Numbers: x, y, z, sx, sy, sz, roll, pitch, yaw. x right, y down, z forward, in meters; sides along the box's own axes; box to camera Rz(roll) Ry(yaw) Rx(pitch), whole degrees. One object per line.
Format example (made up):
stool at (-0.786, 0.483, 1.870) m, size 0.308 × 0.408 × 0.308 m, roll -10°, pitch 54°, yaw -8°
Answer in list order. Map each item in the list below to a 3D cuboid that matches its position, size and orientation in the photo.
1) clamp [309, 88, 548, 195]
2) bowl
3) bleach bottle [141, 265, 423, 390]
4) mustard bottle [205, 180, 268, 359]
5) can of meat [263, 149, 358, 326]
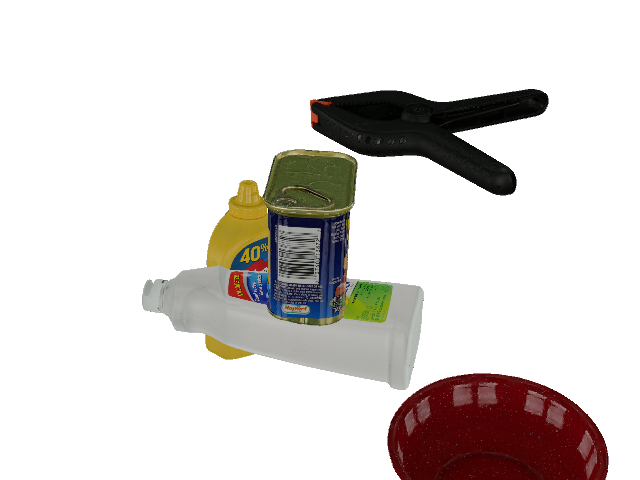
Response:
clamp at (0.095, -0.104, 0.945) m, size 0.210 × 0.036 × 0.164 m, roll 13°, pitch 36°, yaw 23°
bowl at (0.130, 0.171, 0.802) m, size 0.162 × 0.055 × 0.162 m, roll -1°, pitch 34°, yaw 0°
bleach bottle at (-0.039, 0.068, 0.952) m, size 0.251 × 0.068 × 0.102 m, roll 7°, pitch 29°, yaw 10°
mustard bottle at (-0.079, 0.027, 1.148) m, size 0.058 × 0.192 × 0.096 m, roll 24°, pitch 31°, yaw 39°
can of meat at (-0.007, -0.003, 0.709) m, size 0.057 × 0.084 × 0.102 m, roll 3°, pitch 25°, yaw 2°
